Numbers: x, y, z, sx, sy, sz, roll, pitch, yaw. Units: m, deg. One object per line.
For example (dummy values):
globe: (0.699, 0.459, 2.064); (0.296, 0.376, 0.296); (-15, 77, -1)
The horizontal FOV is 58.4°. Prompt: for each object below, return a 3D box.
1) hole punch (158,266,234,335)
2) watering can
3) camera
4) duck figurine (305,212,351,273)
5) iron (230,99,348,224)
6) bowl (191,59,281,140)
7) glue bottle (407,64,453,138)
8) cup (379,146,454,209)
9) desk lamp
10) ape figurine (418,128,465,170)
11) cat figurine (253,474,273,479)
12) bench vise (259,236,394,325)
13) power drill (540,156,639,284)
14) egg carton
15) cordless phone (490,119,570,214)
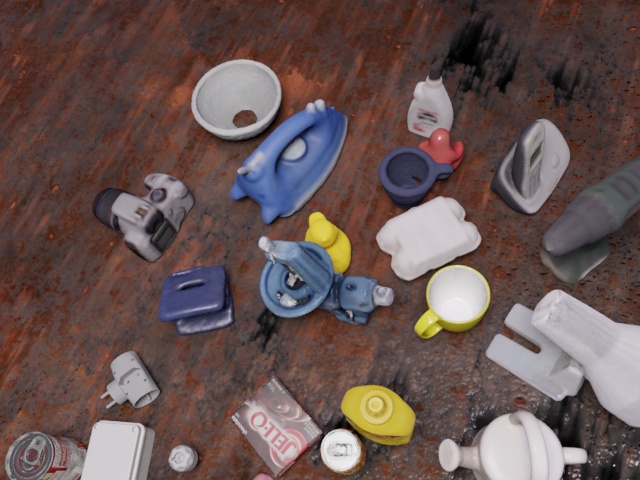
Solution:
hole punch: (-0.199, 0.088, 0.907); (0.108, 0.091, 0.101); (-13, 65, 2)
watering can: (0.240, 0.271, 0.712); (0.173, 0.194, 0.101); (-23, 65, -3)
camera: (-0.313, -0.057, 0.981); (0.136, 0.101, 0.143); (24, 71, 17)
duck figurine: (0.008, 0.003, 0.921); (0.077, 0.086, 0.104); (-20, 65, -2)
iron: (-0.044, -0.159, 0.970); (0.118, 0.141, 0.258); (35, 75, 20)
bowl: (-0.147, -0.245, 1.058); (0.167, 0.075, 0.167); (-3, 66, 6)
glue bottle: (0.186, -0.233, 0.955); (0.078, 0.173, 0.037); (15, 69, 14)
cup: (0.156, -0.094, 0.941); (0.117, 0.095, 0.091); (-6, 65, 5)
desk lamp: (0.338, 0.148, 0.744); (0.202, 0.214, 0.118); (30, 73, 19)
ape figurine: (0.202, -0.153, 0.963); (0.077, 0.092, 0.076); (20, 70, 15)
cat figurine: (-0.081, 0.374, 0.750); (0.067, 0.118, 0.127); (-29, 66, -5)
bench vise: (-0.001, 0.045, 0.830); (0.207, 0.220, 0.121); (-7, 65, 4)
power drill: (0.386, -0.018, 0.814); (0.230, 0.209, 0.075); (-38, 67, -10)
egg carton: (0.171, -0.003, 0.912); (0.150, 0.069, 0.107); (-26, 65, -5)
cordless phone: (0.338, -0.139, 0.887); (0.094, 0.185, 0.148); (30, 73, 19)
